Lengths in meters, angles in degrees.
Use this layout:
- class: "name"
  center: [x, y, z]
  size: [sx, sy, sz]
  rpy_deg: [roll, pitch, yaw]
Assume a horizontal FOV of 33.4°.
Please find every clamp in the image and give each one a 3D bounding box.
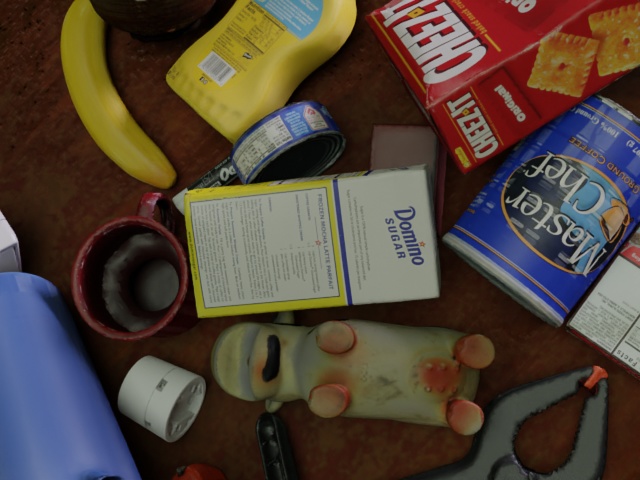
- class: "clamp"
  center: [0.143, 0.182, 0.760]
  size: [0.210, 0.036, 0.165]
  rpy_deg: [-45, 75, 4]
- class: "clamp"
  center: [-0.022, 0.209, 0.780]
  size: [0.171, 0.120, 0.039]
  rpy_deg: [49, 135, -4]

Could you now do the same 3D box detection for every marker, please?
- class: "marker"
  center: [-0.065, -0.062, 0.855]
  size: [0.121, 0.020, 0.020]
  rpy_deg: [-37, 76, 5]

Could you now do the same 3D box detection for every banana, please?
- class: "banana"
  center: [-0.174, -0.127, 0.882]
  size: [0.070, 0.037, 0.198]
  rpy_deg: [-19, 78, 11]

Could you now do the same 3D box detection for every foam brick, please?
- class: "foam brick"
  center: [0.066, -0.044, 0.804]
  size: [0.051, 0.053, 0.078]
  rpy_deg: [3, 81, 13]

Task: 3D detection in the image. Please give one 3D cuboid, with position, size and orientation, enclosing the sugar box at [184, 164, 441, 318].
- class: "sugar box"
  center: [-0.005, 0.001, 0.764]
  size: [0.176, 0.048, 0.093]
  rpy_deg: [-5, 99, 9]

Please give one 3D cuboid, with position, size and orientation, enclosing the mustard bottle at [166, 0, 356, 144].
- class: "mustard bottle"
  center: [-0.029, -0.168, 0.840]
  size: [0.191, 0.058, 0.096]
  rpy_deg: [-48, 57, 2]

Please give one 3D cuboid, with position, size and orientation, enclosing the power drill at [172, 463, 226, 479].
- class: "power drill"
  center: [-0.130, 0.271, 0.802]
  size: [0.188, 0.057, 0.184]
  rpy_deg: [-34, 76, 7]

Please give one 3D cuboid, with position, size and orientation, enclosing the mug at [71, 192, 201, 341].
- class: "mug"
  center: [-0.132, 0.021, 0.826]
  size: [0.093, 0.081, 0.117]
  rpy_deg: [1, 82, 13]

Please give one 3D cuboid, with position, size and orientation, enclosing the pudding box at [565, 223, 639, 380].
- class: "pudding box"
  center: [0.243, 0.043, 0.757]
  size: [0.090, 0.039, 0.113]
  rpy_deg: [36, 94, 15]

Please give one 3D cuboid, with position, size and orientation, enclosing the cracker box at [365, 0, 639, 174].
- class: "cracker box"
  center: [0.153, -0.162, 0.747]
  size: [0.214, 0.072, 0.164]
  rpy_deg: [-31, 34, 7]

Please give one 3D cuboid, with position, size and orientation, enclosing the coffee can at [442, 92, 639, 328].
- class: "coffee can"
  center: [0.168, -0.024, 0.751]
  size: [0.103, 0.102, 0.140]
  rpy_deg: [38, 91, 15]

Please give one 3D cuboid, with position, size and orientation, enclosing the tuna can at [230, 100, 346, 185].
- class: "tuna can"
  center: [-0.025, -0.068, 0.812]
  size: [0.086, 0.086, 0.034]
  rpy_deg: [-33, 74, 7]

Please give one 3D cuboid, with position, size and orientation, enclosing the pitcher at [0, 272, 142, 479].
- class: "pitcher"
  center: [-0.214, 0.150, 0.779]
  size: [0.149, 0.145, 0.243]
  rpy_deg: [-27, 53, -3]
